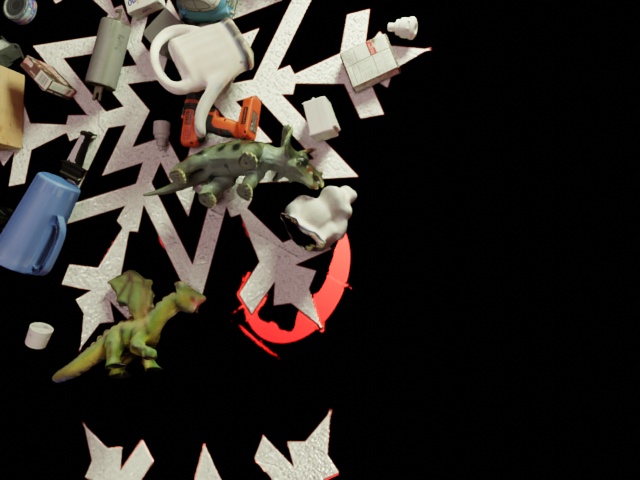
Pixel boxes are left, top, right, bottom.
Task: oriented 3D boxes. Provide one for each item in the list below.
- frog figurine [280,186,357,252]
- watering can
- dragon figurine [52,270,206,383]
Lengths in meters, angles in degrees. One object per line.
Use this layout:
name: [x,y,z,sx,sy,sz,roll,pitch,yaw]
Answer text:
frog figurine: [0.003,-0.057,1.126,0.138,0.120,0.162,28,57,24]
watering can: [-0.250,-0.382,1.160,0.225,0.102,0.353,-26,63,-11]
dragon figurine: [-0.465,0.196,1.232,0.409,0.120,0.247,-11,65,12]
